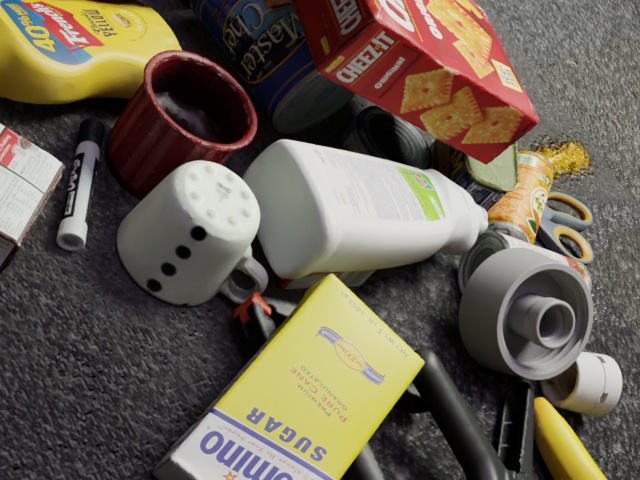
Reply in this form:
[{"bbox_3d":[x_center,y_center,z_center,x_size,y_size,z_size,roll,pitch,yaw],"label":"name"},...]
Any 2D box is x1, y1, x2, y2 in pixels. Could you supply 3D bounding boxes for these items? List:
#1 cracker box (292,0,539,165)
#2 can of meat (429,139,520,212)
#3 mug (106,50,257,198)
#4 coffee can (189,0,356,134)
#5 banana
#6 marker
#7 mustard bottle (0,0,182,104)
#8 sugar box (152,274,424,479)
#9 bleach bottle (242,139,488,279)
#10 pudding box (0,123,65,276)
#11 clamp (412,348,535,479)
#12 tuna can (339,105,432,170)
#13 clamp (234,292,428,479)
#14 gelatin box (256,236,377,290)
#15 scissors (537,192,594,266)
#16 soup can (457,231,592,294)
[{"bbox_3d":[0.073,-0.173,0.885,0.213,0.072,0.164,23,38,-42],"label":"cracker box"},{"bbox_3d":[0.136,-0.066,0.989,0.057,0.084,0.102,20,50,-19],"label":"can of meat"},{"bbox_3d":[-0.098,-0.081,0.801,0.117,0.082,0.093,-13,65,-47],"label":"mug"},{"bbox_3d":[-0.034,-0.179,0.931,0.102,0.103,0.140,-19,69,-49],"label":"coffee can"},{"bbox_3d":[0.234,0.215,0.869,0.198,0.037,0.069,47,22,1],"label":"banana"},{"bbox_3d":[-0.168,-0.043,0.755,0.020,0.020,0.121,24,43,-24],"label":"marker"},{"bbox_3d":[-0.198,-0.140,0.785,0.191,0.058,0.096,-13,55,-46],"label":"mustard bottle"},{"bbox_3d":[-0.016,0.113,0.690,0.093,0.048,0.176,43,53,-2],"label":"sugar box"},{"bbox_3d":[0.056,-0.017,0.851,0.250,0.068,0.102,5,53,-47],"label":"bleach bottle"},{"bbox_3d":[-0.231,-0.042,0.683,0.113,0.039,0.090,31,40,-14],"label":"pudding box"},{"bbox_3d":[0.130,0.181,0.787,0.164,0.036,0.210,28,43,-42],"label":"clamp"},{"bbox_3d":[0.061,-0.082,0.984,0.086,0.034,0.086,24,43,-24],"label":"tuna can"},{"bbox_3d":[0.006,0.109,0.757,0.171,0.039,0.120,36,34,-11],"label":"clamp"},{"bbox_3d":[-0.006,0.001,0.851,0.089,0.030,0.073,0,56,-42],"label":"gelatin box"},{"bbox_3d":[0.204,-0.019,1.070,0.201,0.016,0.096,5,57,-33],"label":"scissors"},{"bbox_3d":[0.183,0.037,0.957,0.102,0.069,0.068,18,45,-29],"label":"soup can"}]
